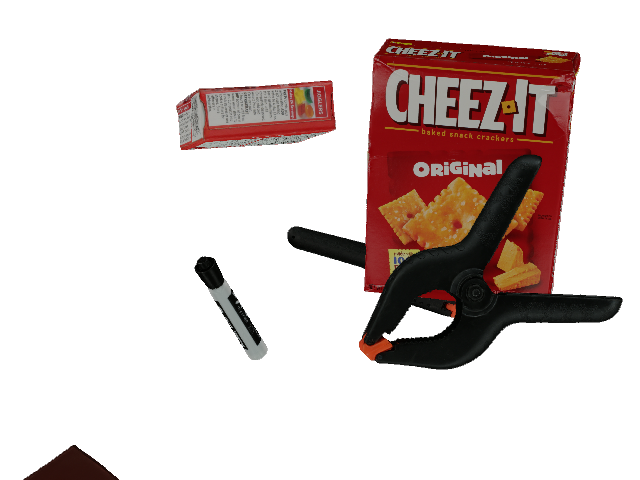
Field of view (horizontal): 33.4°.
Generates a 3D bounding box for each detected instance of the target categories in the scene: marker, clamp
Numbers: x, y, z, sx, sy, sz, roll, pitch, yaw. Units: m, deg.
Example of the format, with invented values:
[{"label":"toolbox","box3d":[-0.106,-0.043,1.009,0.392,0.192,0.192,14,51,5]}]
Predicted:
[{"label":"marker","box3d":[-0.076,0.058,0.915,0.020,0.020,0.121,0,-44,29]},{"label":"clamp","box3d":[0.074,0.022,1.246,0.164,0.036,0.210,-21,51,-38]},{"label":"clamp","box3d":[0.109,0.038,0.697,0.171,0.120,0.039,-39,-6,1]}]

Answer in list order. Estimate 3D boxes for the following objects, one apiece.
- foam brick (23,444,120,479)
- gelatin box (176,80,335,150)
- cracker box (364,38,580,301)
[{"label":"foam brick","box3d":[-0.098,0.138,0.458,0.078,0.051,0.052,27,45,34]},{"label":"gelatin box","box3d":[-0.038,-0.070,0.599,0.073,0.030,0.089,-6,3,-15]},{"label":"cracker box","box3d":[0.124,-0.054,0.904,0.164,0.214,0.072,6,24,12]}]
